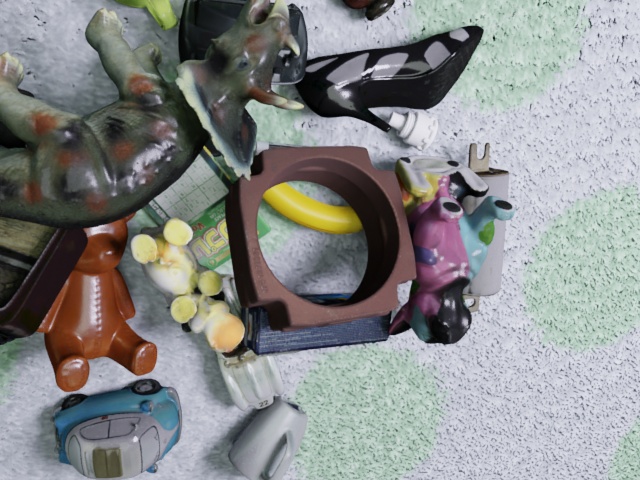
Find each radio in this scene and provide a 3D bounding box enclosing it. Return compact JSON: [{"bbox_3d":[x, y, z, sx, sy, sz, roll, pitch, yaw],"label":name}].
[{"bbox_3d":[-0.366,0.002,0.522,0.230,0.073,0.131,18,68,-1],"label":"radio"}]

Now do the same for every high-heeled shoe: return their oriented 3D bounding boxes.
[{"bbox_3d":[0.088,-0.225,0.677,0.145,0.086,0.249,38,65,17],"label":"high-heeled shoe"}]

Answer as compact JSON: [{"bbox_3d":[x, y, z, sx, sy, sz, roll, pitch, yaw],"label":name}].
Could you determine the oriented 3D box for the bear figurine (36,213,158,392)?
[{"bbox_3d":[-0.254,0.050,0.617,0.120,0.132,0.195,0,111,-45],"label":"bear figurine"}]

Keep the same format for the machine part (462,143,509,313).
[{"bbox_3d":[0.218,-0.012,0.745,0.079,0.079,0.243,-6,105,-13],"label":"machine part"}]

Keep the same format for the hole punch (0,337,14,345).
[{"bbox_3d":[-0.419,0.063,0.604,0.142,0.092,0.115,-5,138,-16],"label":"hole punch"}]

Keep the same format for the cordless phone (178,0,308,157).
[{"bbox_3d":[-0.090,-0.182,0.628,0.147,0.089,0.184,0,116,-15],"label":"cordless phone"}]

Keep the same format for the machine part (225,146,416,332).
[{"bbox_3d":[-0.001,-0.002,0.623,0.201,0.087,0.201,-6,81,-23],"label":"machine part"}]

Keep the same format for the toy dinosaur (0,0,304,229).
[{"bbox_3d":[-0.198,-0.085,0.494,0.405,0.131,0.192,-37,79,-15],"label":"toy dinosaur"}]

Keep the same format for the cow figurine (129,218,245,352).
[{"bbox_3d":[-0.155,0.056,0.623,0.068,0.098,0.167,-35,104,-22],"label":"cow figurine"}]

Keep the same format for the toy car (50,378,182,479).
[{"bbox_3d":[-0.256,0.248,0.678,0.162,0.103,0.109,-2,104,-16],"label":"toy car"}]

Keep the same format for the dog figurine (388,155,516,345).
[{"bbox_3d":[0.140,0.023,0.688,0.108,0.192,0.219,-4,126,-25],"label":"dog figurine"}]

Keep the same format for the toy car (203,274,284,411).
[{"bbox_3d":[-0.106,0.140,0.712,0.073,0.056,0.201,-21,108,-8],"label":"toy car"}]

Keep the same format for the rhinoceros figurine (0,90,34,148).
[{"bbox_3d":[-0.389,-0.128,0.538,0.190,0.112,0.073,5,106,-24],"label":"rhinoceros figurine"}]

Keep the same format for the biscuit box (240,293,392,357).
[{"bbox_3d":[0.000,0.105,0.699,0.202,0.059,0.062,1,96,-31],"label":"biscuit box"}]

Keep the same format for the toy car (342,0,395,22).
[{"bbox_3d":[0.104,-0.350,0.637,0.202,0.053,0.089,-39,100,2],"label":"toy car"}]

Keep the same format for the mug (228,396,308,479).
[{"bbox_3d":[-0.063,0.275,0.738,0.081,0.110,0.107,34,81,-16],"label":"mug"}]
